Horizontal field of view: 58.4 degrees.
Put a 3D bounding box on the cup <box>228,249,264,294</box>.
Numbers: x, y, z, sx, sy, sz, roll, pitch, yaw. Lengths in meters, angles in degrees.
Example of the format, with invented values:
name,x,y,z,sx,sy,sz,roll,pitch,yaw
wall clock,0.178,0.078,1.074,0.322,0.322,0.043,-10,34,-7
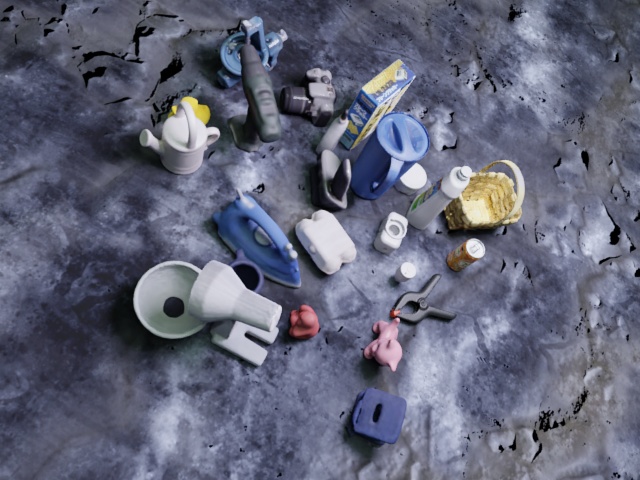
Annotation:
name,x,y,z,sx,sy,sz,roll,pitch,yaw
cup,-0.178,0.087,1.263,0.092,0.095,0.117,-3,69,-20

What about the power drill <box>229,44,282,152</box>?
name,x,y,z,sx,sy,sz,roll,pitch,yaw
power drill,-0.161,-0.318,1.376,0.076,0.208,0.229,-15,74,-23

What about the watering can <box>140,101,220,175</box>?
name,x,y,z,sx,sy,sz,roll,pitch,yaw
watering can,-0.314,-0.233,1.297,0.173,0.194,0.101,-37,83,-28

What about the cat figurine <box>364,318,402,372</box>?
name,x,y,z,sx,sy,sz,roll,pitch,yaw
cat figurine,0.154,0.236,1.299,0.067,0.117,0.128,25,62,-7

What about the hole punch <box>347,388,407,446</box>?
name,x,y,z,sx,sy,sz,roll,pitch,yaw
hole punch,0.123,0.384,1.241,0.101,0.091,0.109,25,62,-7

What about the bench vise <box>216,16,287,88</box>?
name,x,y,z,sx,sy,sz,roll,pitch,yaw
bench vise,-0.169,-0.503,1.445,0.121,0.219,0.208,33,62,-3

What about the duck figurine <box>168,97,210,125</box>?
name,x,y,z,sx,sy,sz,roll,pitch,yaw
duck figurine,-0.316,-0.314,1.391,0.105,0.086,0.077,-19,75,-24

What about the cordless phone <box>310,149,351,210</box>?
name,x,y,z,sx,sy,sz,roll,pitch,yaw
cordless phone,0.043,-0.167,1.394,0.094,0.185,0.147,-1,68,-19

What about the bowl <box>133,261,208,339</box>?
name,x,y,z,sx,sy,sz,roll,pitch,yaw
bowl,-0.308,0.134,1.211,0.168,0.074,0.167,7,66,-16

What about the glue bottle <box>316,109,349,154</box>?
name,x,y,z,sx,sy,sz,roll,pitch,yaw
glue bottle,0.042,-0.278,1.448,0.037,0.173,0.078,37,62,0

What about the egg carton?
name,x,y,z,sx,sy,sz,roll,pitch,yaw
egg carton,0.013,0.005,1.377,0.107,0.069,0.150,-32,81,-27

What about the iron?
name,x,y,z,sx,sy,sz,roll,pitch,yaw
iron,-0.119,-0.005,1.296,0.258,0.141,0.119,44,62,3

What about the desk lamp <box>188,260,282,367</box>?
name,x,y,z,sx,sy,sz,roll,pitch,yaw
desk lamp,-0.168,0.150,1.173,0.203,0.213,0.118,29,62,-5

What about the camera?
name,x,y,z,sx,sy,sz,roll,pitch,yaw
camera,-0.033,-0.386,1.509,0.137,0.100,0.143,1,68,-18

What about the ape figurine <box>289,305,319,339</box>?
name,x,y,z,sx,sy,sz,roll,pitch,yaw
ape figurine,-0.033,0.182,1.273,0.076,0.092,0.078,43,62,3
